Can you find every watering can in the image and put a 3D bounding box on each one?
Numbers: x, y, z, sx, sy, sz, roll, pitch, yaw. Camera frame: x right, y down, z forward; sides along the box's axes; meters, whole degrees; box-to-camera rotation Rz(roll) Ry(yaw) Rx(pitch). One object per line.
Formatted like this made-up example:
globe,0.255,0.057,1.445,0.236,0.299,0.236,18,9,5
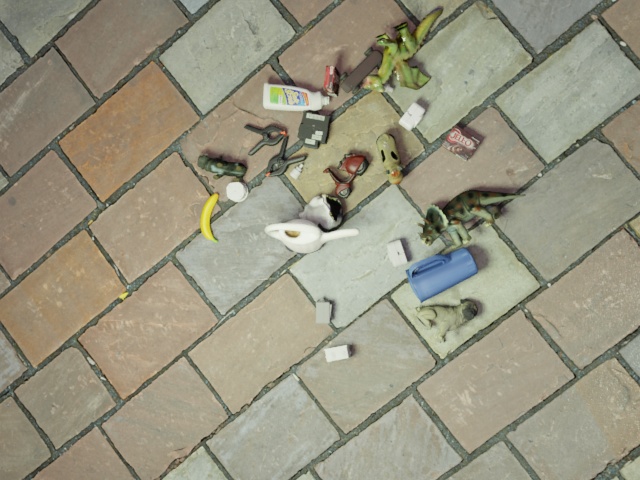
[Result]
watering can,-0.026,-0.013,1.892,0.348,0.221,0.105,4,75,7

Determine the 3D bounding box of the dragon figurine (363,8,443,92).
dragon figurine,0.332,-0.679,1.917,0.412,0.123,0.240,-29,108,-11

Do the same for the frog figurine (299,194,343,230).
frog figurine,0.006,-0.099,1.961,0.157,0.125,0.137,-30,97,43
